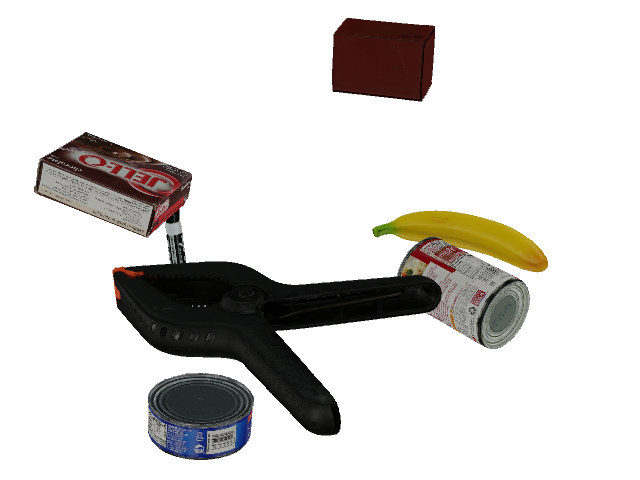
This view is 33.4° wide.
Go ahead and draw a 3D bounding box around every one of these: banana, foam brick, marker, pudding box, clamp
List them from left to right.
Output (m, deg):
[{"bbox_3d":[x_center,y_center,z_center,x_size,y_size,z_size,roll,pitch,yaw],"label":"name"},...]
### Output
[{"bbox_3d":[-0.182,-0.051,0.948,0.113,0.039,0.090,20,23,7],"label":"pudding box"},{"bbox_3d":[-0.160,0.008,1.180,0.020,0.121,0.020,-4,23,1],"label":"marker"},{"bbox_3d":[-0.036,0.046,0.677,0.210,0.036,0.164,15,30,30],"label":"clamp"},{"bbox_3d":[0.052,-0.151,0.888,0.078,0.051,0.053,9,28,14],"label":"foam brick"},{"bbox_3d":[0.158,-0.001,1.154,0.198,0.037,0.069,10,38,29],"label":"banana"}]

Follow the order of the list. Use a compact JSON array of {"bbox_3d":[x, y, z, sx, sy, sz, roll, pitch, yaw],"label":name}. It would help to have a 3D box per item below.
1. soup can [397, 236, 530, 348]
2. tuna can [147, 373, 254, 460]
[{"bbox_3d":[0.128,0.046,0.957,0.068,0.068,0.102,0,21,-45],"label":"soup can"},{"bbox_3d":[-0.098,0.143,0.869,0.086,0.034,0.086,4,21,-2],"label":"tuna can"}]
